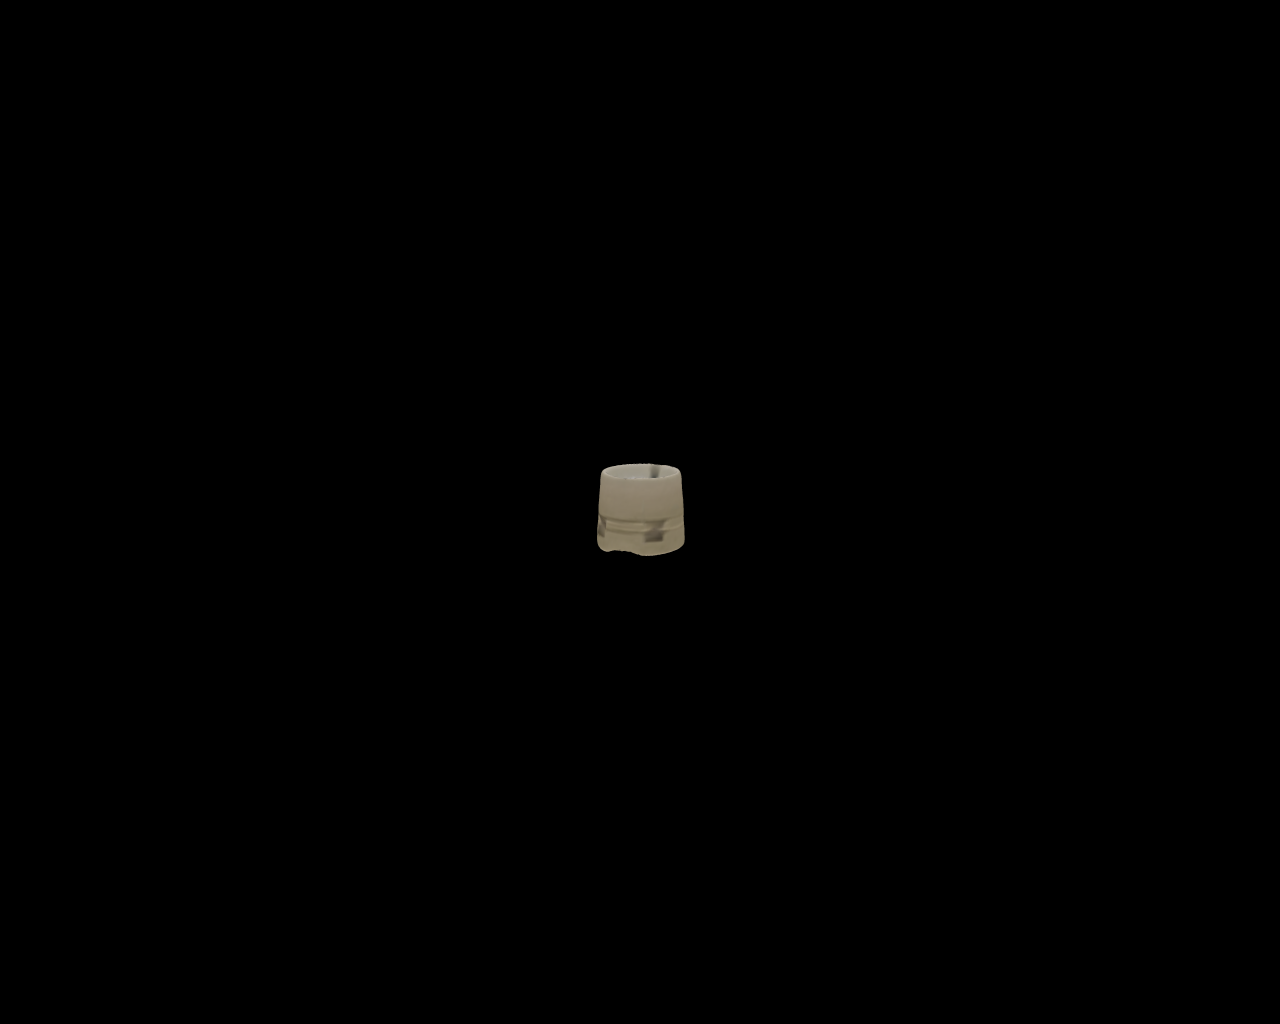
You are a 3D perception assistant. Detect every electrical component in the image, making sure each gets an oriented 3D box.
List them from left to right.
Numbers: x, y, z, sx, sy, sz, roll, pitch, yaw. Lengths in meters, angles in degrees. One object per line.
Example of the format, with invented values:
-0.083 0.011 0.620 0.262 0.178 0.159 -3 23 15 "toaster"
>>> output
0.001 -0.003 0.650 0.055 0.047 0.055 0 13 0 "electrical component"
